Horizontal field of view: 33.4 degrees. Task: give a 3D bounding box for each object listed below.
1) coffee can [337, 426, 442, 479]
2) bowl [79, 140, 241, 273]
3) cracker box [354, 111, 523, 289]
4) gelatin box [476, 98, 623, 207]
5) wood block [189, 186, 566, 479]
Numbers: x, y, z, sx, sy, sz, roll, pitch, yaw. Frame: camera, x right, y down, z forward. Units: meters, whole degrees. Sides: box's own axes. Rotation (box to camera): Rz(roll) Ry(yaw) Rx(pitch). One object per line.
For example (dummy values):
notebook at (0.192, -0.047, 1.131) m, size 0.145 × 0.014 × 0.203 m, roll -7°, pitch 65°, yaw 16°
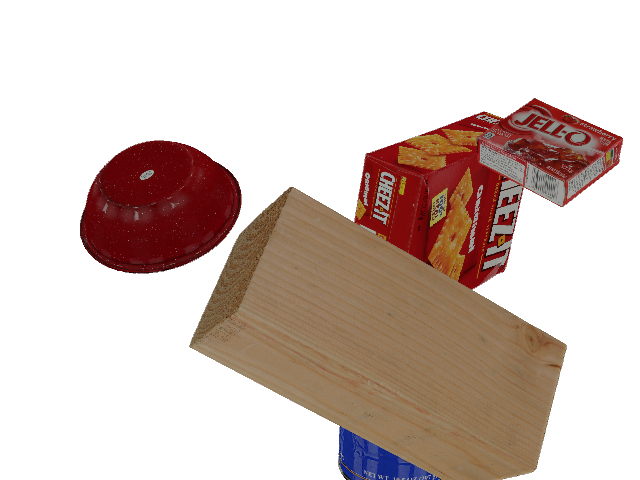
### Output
coffee can at (0.066, 0.121, 0.866) m, size 0.103 × 0.140 × 0.103 m, roll 1°, pitch 20°, yaw 0°
bowl at (-0.159, -0.045, 1.019) m, size 0.162 × 0.162 × 0.055 m, roll 0°, pitch -43°, yaw 12°
cracker box at (0.117, -0.021, 1.023) m, size 0.072 × 0.164 × 0.213 m, roll 26°, pitch 30°, yaw 31°
gelatin box at (0.180, -0.072, 0.843) m, size 0.073 × 0.030 × 0.089 m, roll -34°, pitch 49°, yaw -28°
wood block at (0.037, 0.066, 0.667) m, size 0.206 × 0.090 × 0.090 m, roll 29°, pitch -30°, yaw -14°
